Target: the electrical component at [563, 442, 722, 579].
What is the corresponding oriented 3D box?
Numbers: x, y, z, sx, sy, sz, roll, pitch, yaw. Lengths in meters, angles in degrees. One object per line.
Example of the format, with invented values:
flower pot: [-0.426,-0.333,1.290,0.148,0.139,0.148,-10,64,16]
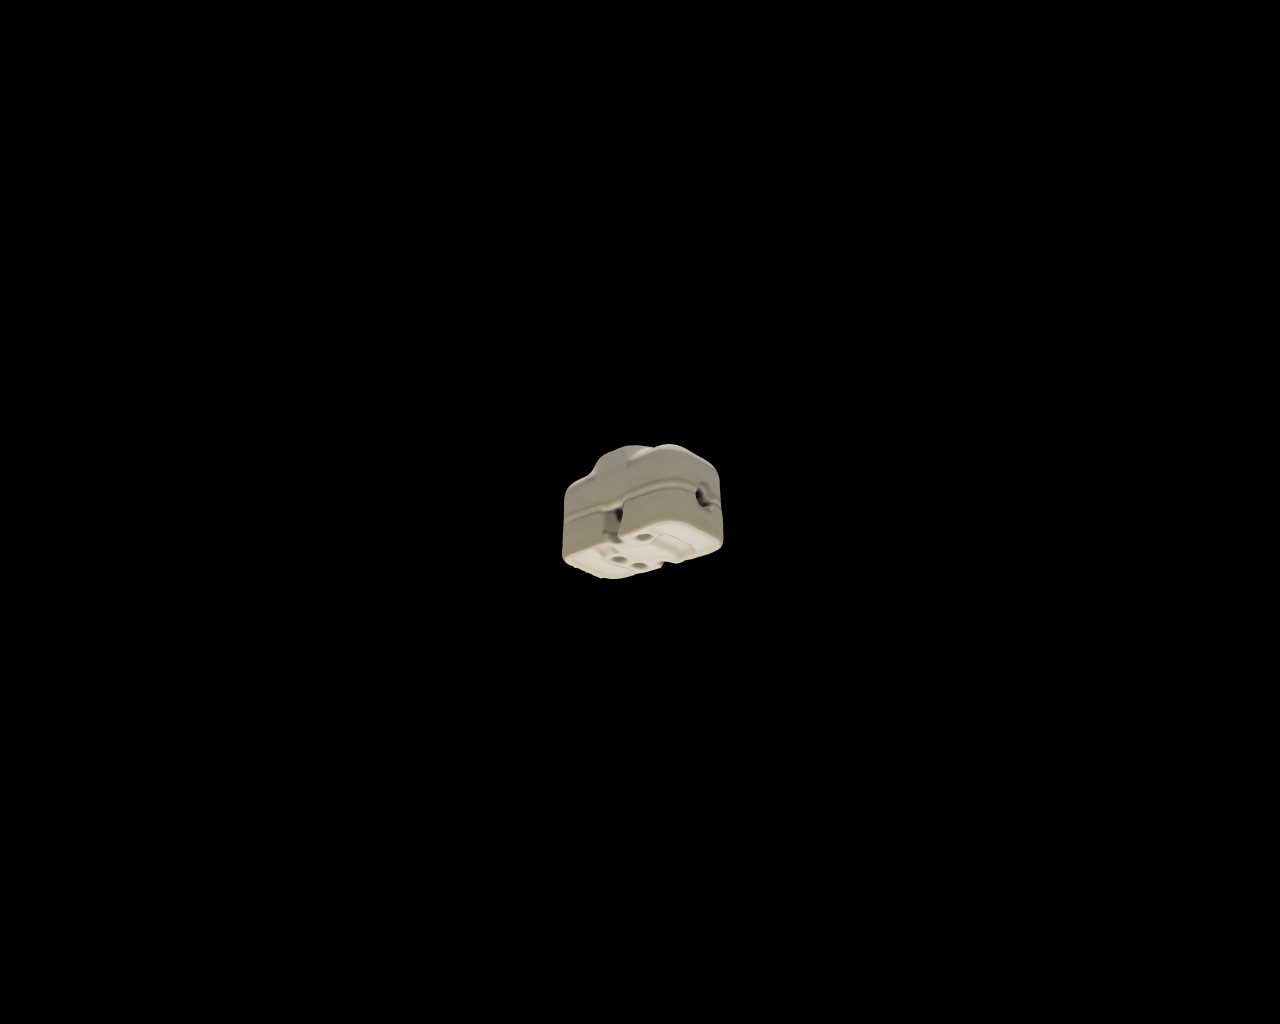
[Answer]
electrical component: [0.001,-0.003,0.650,0.095,0.059,0.053,-20,-32,36]
